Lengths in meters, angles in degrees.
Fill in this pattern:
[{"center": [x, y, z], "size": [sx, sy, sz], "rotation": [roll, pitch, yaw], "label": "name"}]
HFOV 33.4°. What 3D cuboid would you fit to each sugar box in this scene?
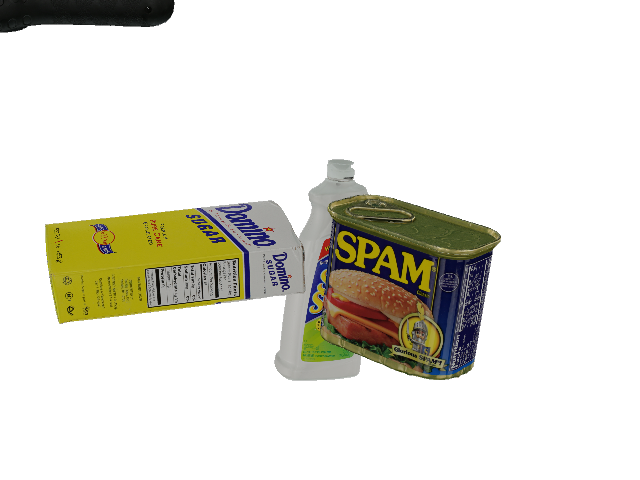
[{"center": [-0.107, 0.012, 0.773], "size": [0.176, 0.048, 0.093], "rotation": [-9, 26, -13], "label": "sugar box"}]

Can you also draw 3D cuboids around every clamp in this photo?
[{"center": [-0.174, -0.142, 0.607], "size": [0.171, 0.039, 0.120], "rotation": [-5, 23, -12], "label": "clamp"}]

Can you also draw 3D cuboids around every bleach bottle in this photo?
[{"center": [0.006, 0.032, 1.224], "size": [0.102, 0.251, 0.068], "rotation": [-1, 16, -18], "label": "bleach bottle"}]

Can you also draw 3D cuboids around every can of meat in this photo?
[{"center": [0.049, 0.027, 0.635], "size": [0.102, 0.084, 0.057], "rotation": [20, 23, 34], "label": "can of meat"}]
